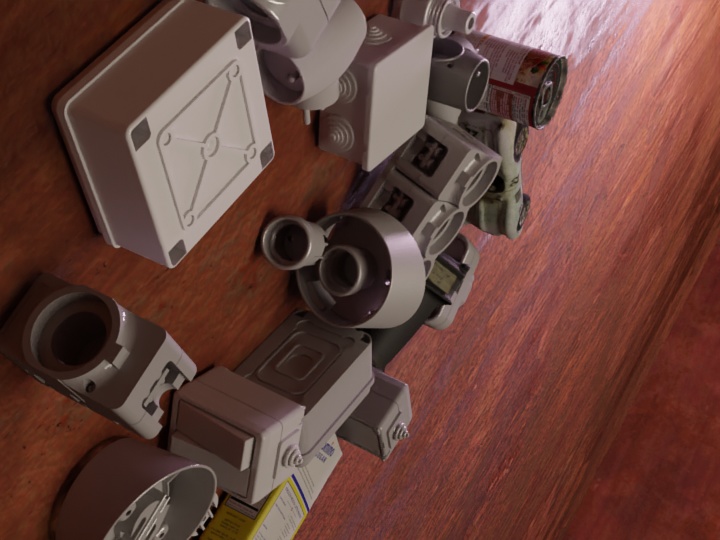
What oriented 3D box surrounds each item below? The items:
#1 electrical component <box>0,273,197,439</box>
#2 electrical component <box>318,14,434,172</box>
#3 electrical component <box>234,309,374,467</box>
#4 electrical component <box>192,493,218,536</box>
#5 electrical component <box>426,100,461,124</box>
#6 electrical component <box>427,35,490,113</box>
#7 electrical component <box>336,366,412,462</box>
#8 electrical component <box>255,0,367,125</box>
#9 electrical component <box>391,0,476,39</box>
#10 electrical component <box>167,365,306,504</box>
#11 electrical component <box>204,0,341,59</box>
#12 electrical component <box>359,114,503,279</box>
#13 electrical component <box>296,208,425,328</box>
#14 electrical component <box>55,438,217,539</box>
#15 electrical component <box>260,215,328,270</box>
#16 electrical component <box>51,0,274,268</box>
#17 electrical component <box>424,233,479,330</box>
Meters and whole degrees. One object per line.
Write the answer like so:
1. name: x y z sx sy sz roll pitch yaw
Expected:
1. electrical component: -0.144 0.044 0.579 0.050 0.089 0.055 -59 156 -19
2. electrical component: 0.011 -0.136 0.810 0.100 0.048 0.099 -44 147 -44
3. electrical component: -0.047 0.093 0.856 0.113 0.078 0.057 -46 146 -42
4. electrical component: -0.131 0.166 0.775 0.040 0.046 0.040 -48 151 -38
5. electrical component: 0.069 -0.141 0.946 0.040 0.040 0.078 -56 155 -26
6. electrical component: 0.069 -0.167 0.875 0.079 0.077 0.044 -45 148 -44
7. electrical component: 0.007 0.123 0.978 0.061 0.096 0.061 -55 154 -28
8. electrical component: -0.033 -0.134 0.721 0.077 0.043 0.079 -50 152 -36
9. electrical component: 0.059 -0.201 0.841 0.043 0.062 0.043 -48 151 -39
10. electrical component: -0.086 0.121 0.768 0.061 0.096 0.061 -29 136 -55
11. electrical component: -0.053 -0.170 0.630 0.059 0.054 0.095 -61 157 -15
12. electrical component: 0.050 -0.049 0.911 0.150 0.062 0.089 -57 160 15
13. electrical component: 0.000 0.000 0.851 0.064 0.099 0.099 -6 116 -58
14. electrical component: -0.149 0.161 0.708 0.099 0.064 0.099 -48 150 -39
15. electrical component: -0.047 -0.020 0.801 0.040 0.040 0.046 -70 164 6
16. electrical component: -0.104 -0.077 0.599 0.108 0.056 0.108 -52 153 -32
17. electrical component: 0.079 0.009 1.089 0.095 0.054 0.059 -66 157 -4
